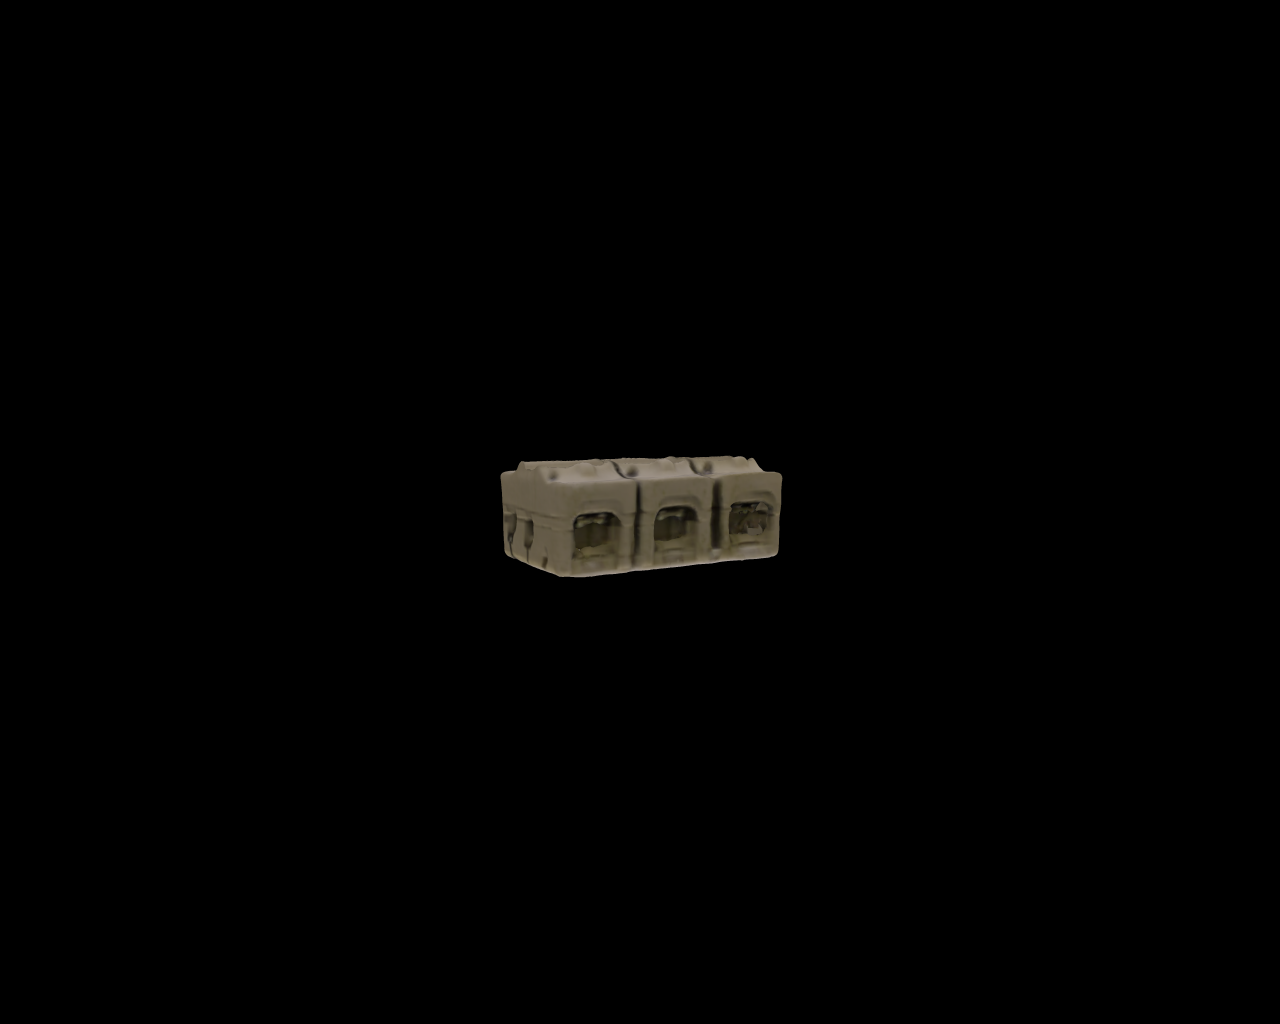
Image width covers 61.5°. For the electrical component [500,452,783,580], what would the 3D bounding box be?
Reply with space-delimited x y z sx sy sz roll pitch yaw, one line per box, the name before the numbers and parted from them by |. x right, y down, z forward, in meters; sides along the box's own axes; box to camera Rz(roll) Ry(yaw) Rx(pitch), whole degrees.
electrical component | 0.001 -0.003 0.650 0.150 0.061 0.089 -4 8 -29
